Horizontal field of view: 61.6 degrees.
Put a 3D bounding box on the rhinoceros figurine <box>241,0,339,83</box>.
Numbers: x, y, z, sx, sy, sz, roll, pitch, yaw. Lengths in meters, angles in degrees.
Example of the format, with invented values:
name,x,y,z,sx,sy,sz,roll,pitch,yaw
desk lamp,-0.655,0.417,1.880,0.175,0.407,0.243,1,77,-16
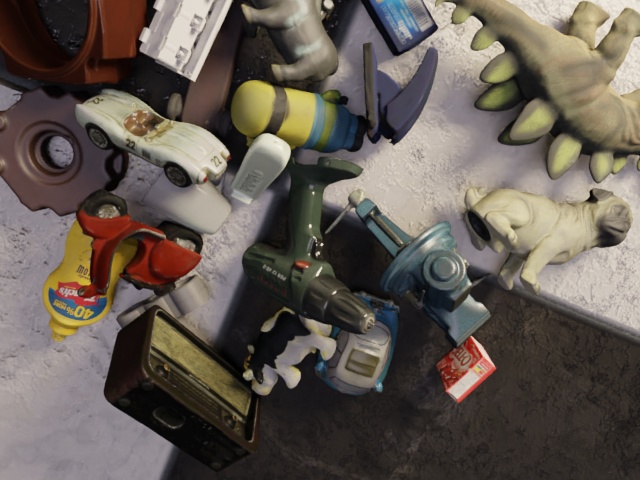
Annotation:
name,x,y,z,sx,sy,sz,roll,pitch,yaw
rhinoceros figurine,-0.035,-0.279,0.636,0.112,0.073,0.190,-17,108,7

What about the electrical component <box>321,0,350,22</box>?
name,x,y,z,sx,sy,sz,roll,pitch,yaw
electrical component,-0.018,-0.321,0.686,0.102,0.045,0.078,40,103,-8

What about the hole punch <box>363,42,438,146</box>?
name,x,y,z,sx,sy,sz,roll,pitch,yaw
hole punch,0.100,-0.178,0.674,0.092,0.142,0.115,1,94,6

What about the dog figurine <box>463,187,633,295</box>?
name,x,y,z,sx,sy,sz,roll,pitch,yaw
dog figurine,0.311,-0.037,0.735,0.190,0.121,0.172,-34,105,-6

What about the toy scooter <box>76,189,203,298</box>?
name,x,y,z,sx,sy,sz,roll,pitch,yaw
toy scooter,-0.248,0.025,0.714,0.183,0.075,0.135,29,80,-42

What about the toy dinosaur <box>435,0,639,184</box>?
name,x,y,z,sx,sy,sz,roll,pitch,yaw
toy dinosaur,0.309,-0.194,0.674,0.471,0.105,0.198,38,102,-13

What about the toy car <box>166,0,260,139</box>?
name,x,y,z,sx,sy,sz,roll,pitch,yaw
toy car,-0.139,-0.227,0.707,0.089,0.053,0.202,15,99,-7

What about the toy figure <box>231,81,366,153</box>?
name,x,y,z,sx,sy,sz,roll,pitch,yaw
toy figure,-0.025,-0.158,0.692,0.180,0.089,0.082,10,77,-17

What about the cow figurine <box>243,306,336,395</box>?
name,x,y,z,sx,sy,sz,roll,pitch,yaw
cow figurine,-0.063,0.162,0.774,0.098,0.068,0.167,34,118,-26

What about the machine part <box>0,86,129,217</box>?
name,x,y,z,sx,sy,sz,roll,pitch,yaw
machine part,-0.359,-0.120,0.736,0.179,0.056,0.179,0,104,0

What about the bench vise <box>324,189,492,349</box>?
name,x,y,z,sx,sy,sz,roll,pitch,yaw
bench vise,0.126,0.026,0.723,0.129,0.223,0.241,-45,69,6

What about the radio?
name,x,y,z,sx,sy,sz,roll,pitch,yaw
radio,-0.181,0.210,0.744,0.073,0.131,0.229,-36,118,15

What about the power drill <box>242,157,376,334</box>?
name,x,y,z,sx,sy,sz,roll,pitch,yaw
power drill,-0.001,-0.002,0.702,0.232,0.086,0.207,12,96,44

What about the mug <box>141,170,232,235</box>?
name,x,y,z,sx,sy,sz,roll,pitch,yaw
mug,-0.170,-0.065,0.740,0.107,0.081,0.109,39,86,-17

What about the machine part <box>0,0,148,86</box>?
name,x,y,z,sx,sy,sz,roll,pitch,yaw
machine part,-0.312,-0.291,0.636,0.201,0.087,0.201,13,115,19

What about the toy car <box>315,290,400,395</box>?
name,x,y,z,sx,sy,sz,roll,pitch,yaw
toy car,0.059,0.162,0.775,0.109,0.103,0.161,21,105,-5

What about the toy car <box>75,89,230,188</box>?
name,x,y,z,sx,sy,sz,roll,pitch,yaw
toy car,-0.209,-0.129,0.674,0.202,0.073,0.056,25,136,9

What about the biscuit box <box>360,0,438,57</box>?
name,x,y,z,sx,sy,sz,roll,pitch,yaw
biscuit box,0.070,-0.332,0.673,0.059,0.063,0.202,-32,102,7
